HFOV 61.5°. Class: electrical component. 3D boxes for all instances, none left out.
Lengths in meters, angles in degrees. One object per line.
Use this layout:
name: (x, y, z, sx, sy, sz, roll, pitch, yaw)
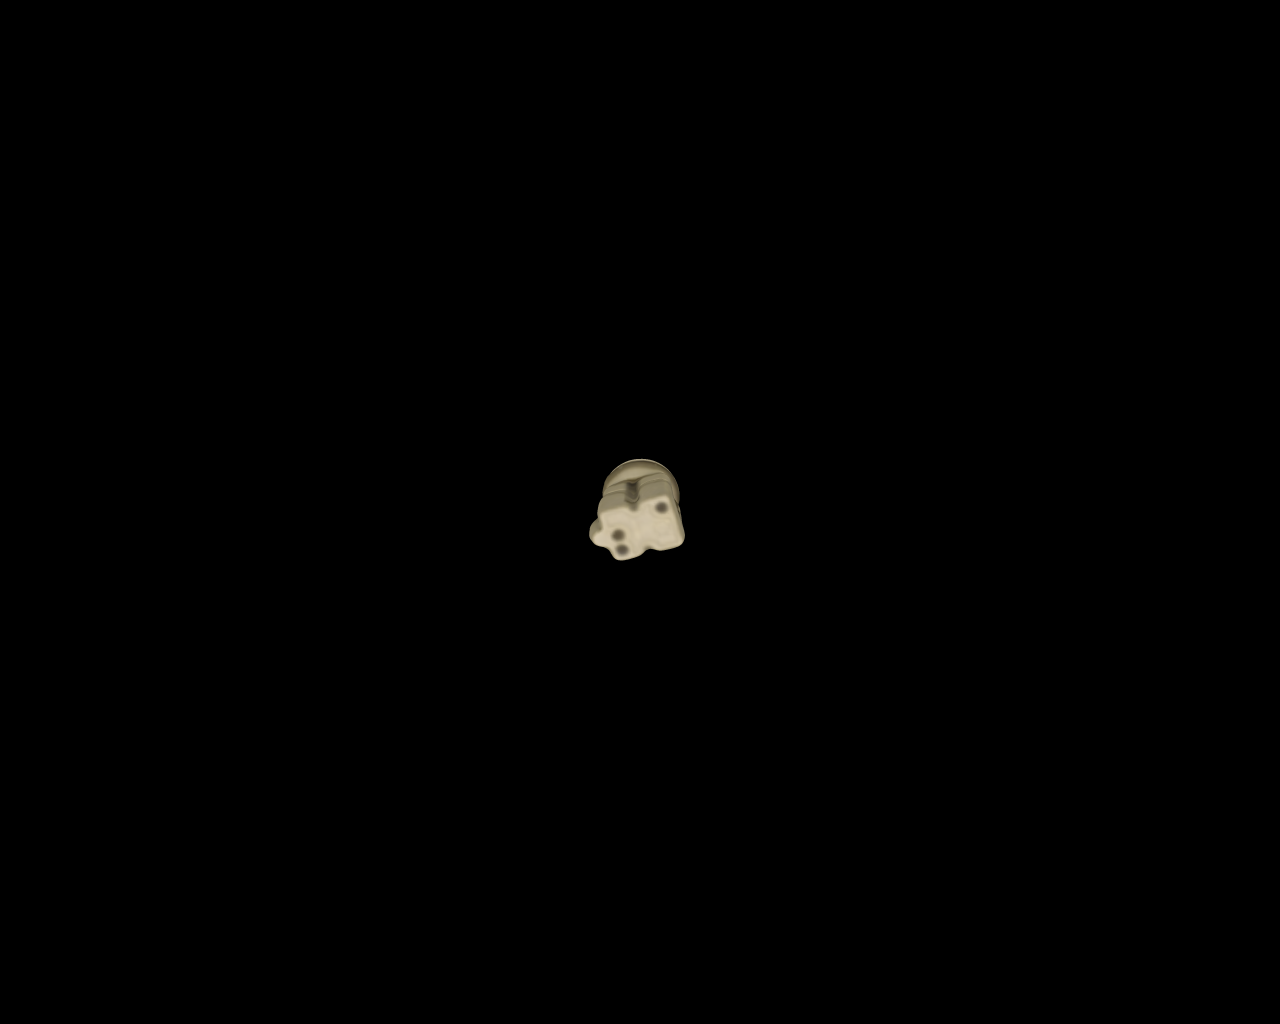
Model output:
electrical component: (0.001, -0.003, 0.650, 0.066, 0.048, 0.055, -14, 26, 7)
